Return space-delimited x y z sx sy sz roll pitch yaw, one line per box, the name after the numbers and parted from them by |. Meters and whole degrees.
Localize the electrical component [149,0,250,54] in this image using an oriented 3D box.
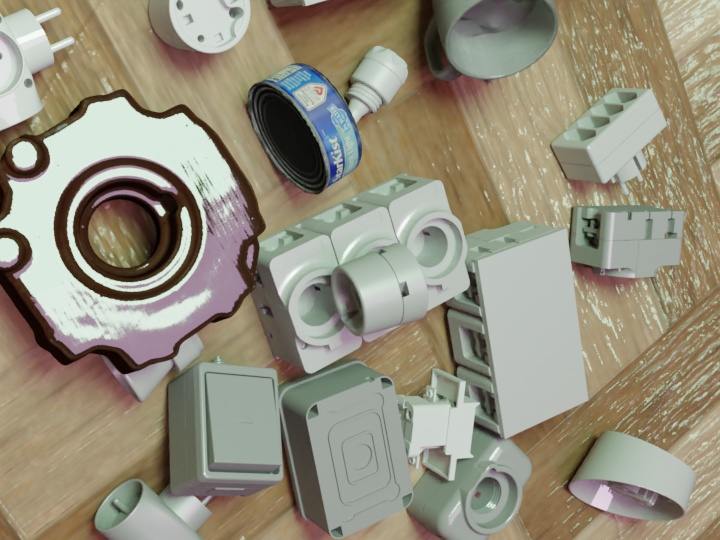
-0.106 -0.169 0.699 0.055 0.047 0.055 -6 103 -30 | electrical component

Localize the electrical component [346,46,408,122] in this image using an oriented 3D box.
0.007 -0.130 0.782 0.035 0.035 0.061 39 81 -31 | electrical component

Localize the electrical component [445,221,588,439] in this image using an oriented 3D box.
0.122 0.045 0.869 0.089 0.062 0.150 -19 109 -26 | electrical component

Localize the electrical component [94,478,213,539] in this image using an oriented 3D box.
-0.131 0.173 0.752 0.079 0.044 0.077 -46 119 -15 | electrical component

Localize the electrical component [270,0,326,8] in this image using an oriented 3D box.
-0.028 -0.280 0.716 0.105 0.060 0.186 -23 110 -26 | electrical component

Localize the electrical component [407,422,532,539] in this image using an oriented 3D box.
0.092 0.178 0.878 0.053 0.059 0.095 45 76 -29 | electrical component

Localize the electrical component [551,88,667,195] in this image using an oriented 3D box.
0.217 -0.099 0.906 0.083 0.047 0.075 -42 117 -18 | electrical component

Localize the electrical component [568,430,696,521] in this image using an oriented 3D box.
0.243 0.186 0.951 0.099 0.099 0.064 38 73 -31 | electrical component

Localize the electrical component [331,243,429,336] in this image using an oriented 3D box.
0.012 0.014 0.727 0.047 0.055 0.055 -18 108 -23 | electrical component

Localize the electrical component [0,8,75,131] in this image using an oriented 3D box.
-0.211 -0.131 0.644 0.079 0.044 0.077 -31 114 -22 | electrical component

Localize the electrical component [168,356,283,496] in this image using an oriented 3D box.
-0.092 0.102 0.737 0.062 0.061 0.096 9 64 -32 | electrical component

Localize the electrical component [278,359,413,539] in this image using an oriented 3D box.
-0.013 0.132 0.807 0.078 0.057 0.113 -19 109 -27 | electrical component

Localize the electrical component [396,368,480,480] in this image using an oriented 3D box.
0.056 0.123 0.855 0.064 0.042 0.081 2 98 -30 | electrical component

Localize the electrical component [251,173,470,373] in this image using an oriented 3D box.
0.000 0.000 0.786 0.150 0.062 0.089 -27 112 -24 | electrical component

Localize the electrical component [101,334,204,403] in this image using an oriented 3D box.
-0.139 0.055 0.723 0.055 0.045 0.045 -39 117 -19 | electrical component

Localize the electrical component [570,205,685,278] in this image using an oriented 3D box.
0.229 -0.025 0.926 0.089 0.050 0.055 -3 101 -31 | electrical component
